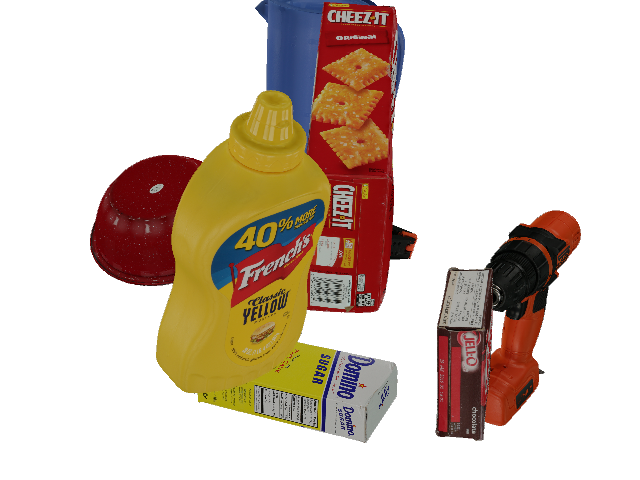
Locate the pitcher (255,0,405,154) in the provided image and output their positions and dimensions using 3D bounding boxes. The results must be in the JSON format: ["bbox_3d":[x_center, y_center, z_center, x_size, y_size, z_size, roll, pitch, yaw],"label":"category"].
[{"bbox_3d":[0.003,-0.180,1.318,0.144,0.243,0.149,-9,29,-28],"label":"pitcher"}]

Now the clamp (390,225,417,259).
[{"bbox_3d":[0.008,-0.011,1.196,0.210,0.036,0.164,15,20,-7],"label":"clamp"}]

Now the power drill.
[{"bbox_3d":[0.180,0.077,0.999,0.057,0.188,0.184,24,31,25],"label":"power drill"}]

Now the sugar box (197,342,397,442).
[{"bbox_3d":[-0.022,0.136,1.030,0.176,0.048,0.093,7,24,21],"label":"sugar box"}]

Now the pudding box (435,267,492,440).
[{"bbox_3d":[0.108,0.081,0.795,0.039,0.090,0.113,2,22,9],"label":"pudding box"}]

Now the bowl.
[{"bbox_3d":[-0.152,-0.033,1.032,0.162,0.162,0.055,0,-44,13],"label":"bowl"}]

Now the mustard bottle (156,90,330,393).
[{"bbox_3d":[-0.040,-0.001,0.608,0.096,0.192,0.058,-20,50,-34],"label":"mustard bottle"}]

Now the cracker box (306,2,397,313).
[{"bbox_3d":[0.027,-0.071,0.898,0.072,0.213,0.164,4,-42,3],"label":"cracker box"}]
